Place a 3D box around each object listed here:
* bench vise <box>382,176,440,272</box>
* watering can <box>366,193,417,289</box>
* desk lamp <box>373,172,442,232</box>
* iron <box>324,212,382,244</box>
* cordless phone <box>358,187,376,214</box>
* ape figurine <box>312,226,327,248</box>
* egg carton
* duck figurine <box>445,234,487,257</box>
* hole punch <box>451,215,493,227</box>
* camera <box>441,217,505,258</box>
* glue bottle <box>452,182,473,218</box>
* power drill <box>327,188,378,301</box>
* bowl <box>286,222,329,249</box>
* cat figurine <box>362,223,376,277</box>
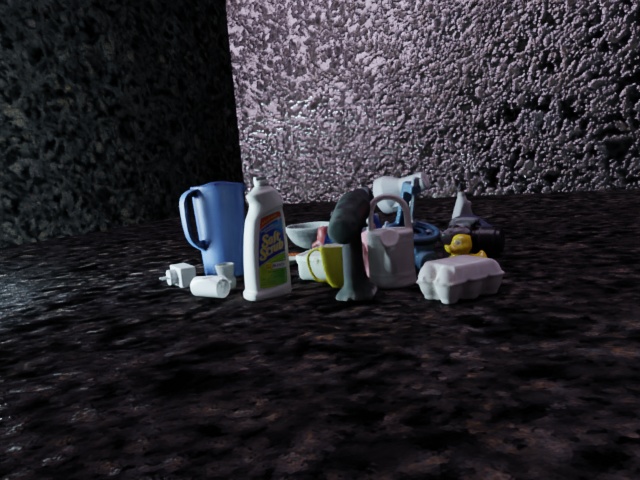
[{"bbox_3d":[0.195,-0.040,1.367,0.122,0.220,0.206,-11,10,-38],"label":"bench vise"},{"bbox_3d":[0.150,-0.001,1.201,0.101,0.194,0.172,-7,8,-14],"label":"watering can"},{"bbox_3d":[0.278,-0.108,1.835,0.202,0.213,0.118,0,9,33],"label":"desk lamp"},{"bbox_3d":[0.111,-0.021,1.565,0.118,0.141,0.259,2,10,41],"label":"iron"},{"bbox_3d":[0.111,-0.068,1.752,0.147,0.185,0.094,-1,9,27],"label":"cordless phone"},{"bbox_3d":[0.015,0.006,1.615,0.078,0.092,0.076,-5,8,2],"label":"ape figurine"},{"bbox_3d":[0.261,0.071,1.069,0.151,0.069,0.107,-9,9,-28],"label":"egg carton"},{"bbox_3d":[0.322,0.029,1.277,0.105,0.086,0.077,-7,8,-13],"label":"duck figurine"},{"bbox_3d":[0.426,-0.023,1.574,0.109,0.091,0.100,-10,9,-31],"label":"hole punch"},{"bbox_3d":[0.386,-0.006,1.439,0.136,0.101,0.143,-1,9,28],"label":"camera"},{"bbox_3d":[0.436,-0.090,1.755,0.078,0.173,0.037,-9,9,-28],"label":"glue bottle"},{"bbox_3d":[0.067,0.008,1.137,0.075,0.208,0.230,-3,8,13],"label":"power drill"},{"bbox_3d":[-0.025,-0.013,1.840,0.167,0.075,0.167,-5,8,1],"label":"bowl"},{"bbox_3d":[0.115,0.021,1.346,0.067,0.118,0.128,-2,8,21],"label":"cat figurine"}]
